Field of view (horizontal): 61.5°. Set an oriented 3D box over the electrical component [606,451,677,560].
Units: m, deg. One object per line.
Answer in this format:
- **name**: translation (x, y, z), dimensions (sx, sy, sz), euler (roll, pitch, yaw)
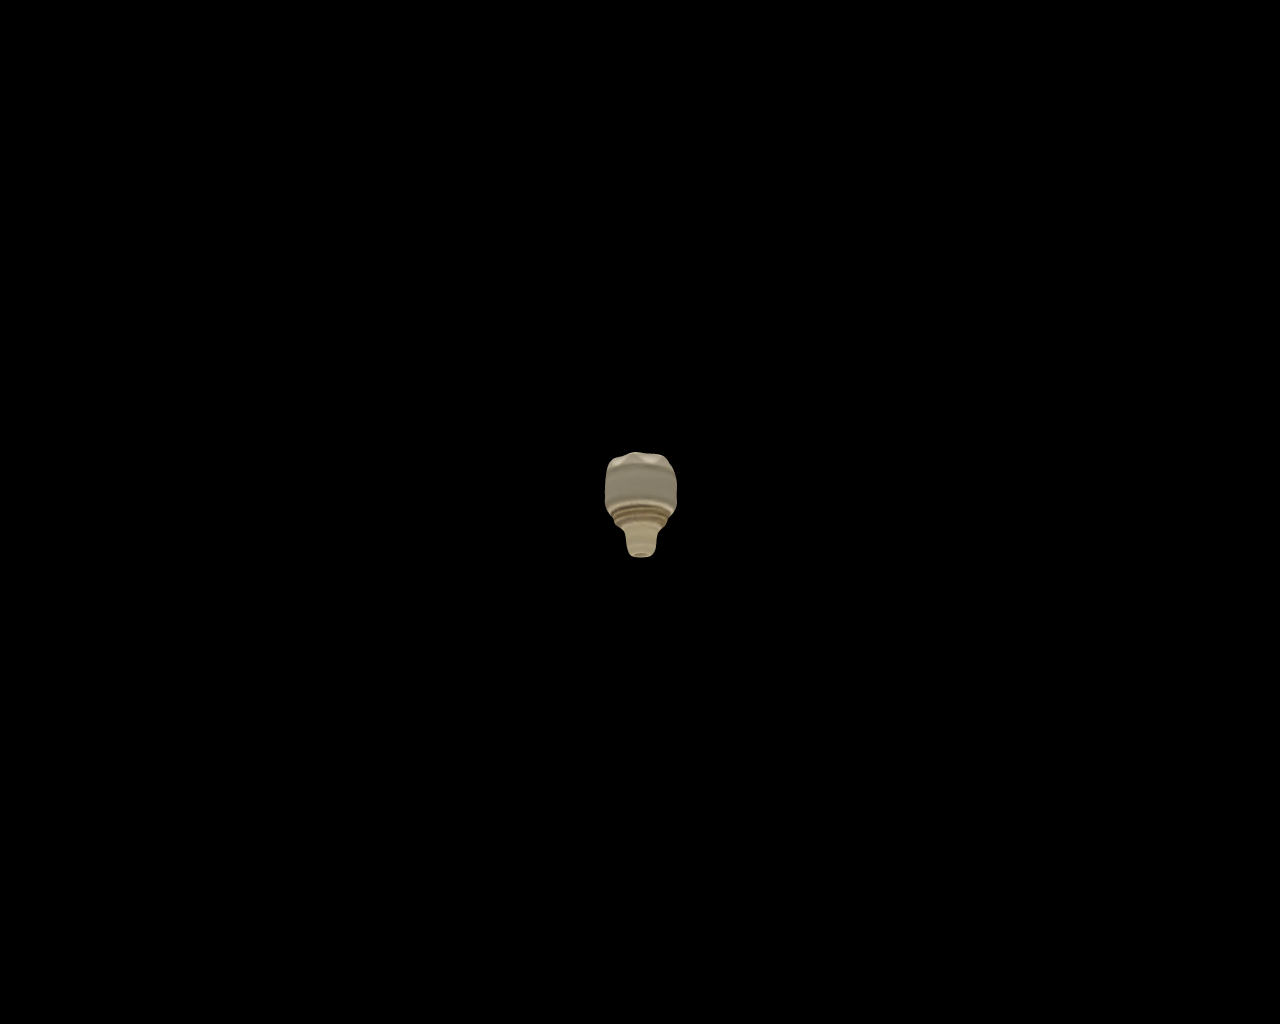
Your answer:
- **electrical component**: translation (0.001, -0.003, 0.650), dimensions (0.043, 0.062, 0.043), euler (0, -17, 0)
